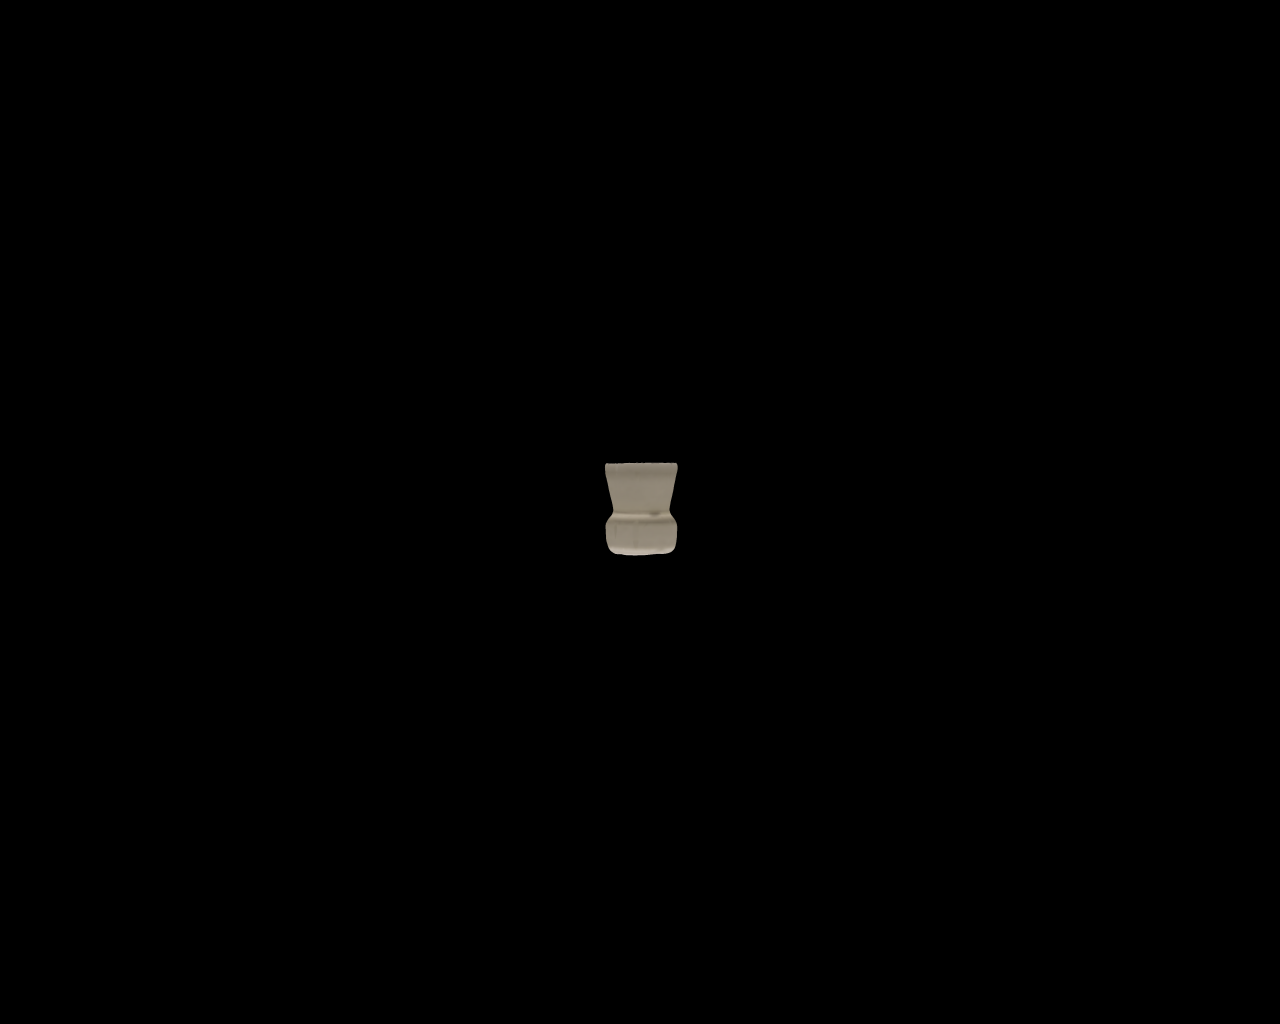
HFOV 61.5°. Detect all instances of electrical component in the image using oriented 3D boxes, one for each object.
[{"bbox_3d":[0.001,-0.003,0.650,0.045,0.055,0.045,0,2,0],"label":"electrical component"}]
